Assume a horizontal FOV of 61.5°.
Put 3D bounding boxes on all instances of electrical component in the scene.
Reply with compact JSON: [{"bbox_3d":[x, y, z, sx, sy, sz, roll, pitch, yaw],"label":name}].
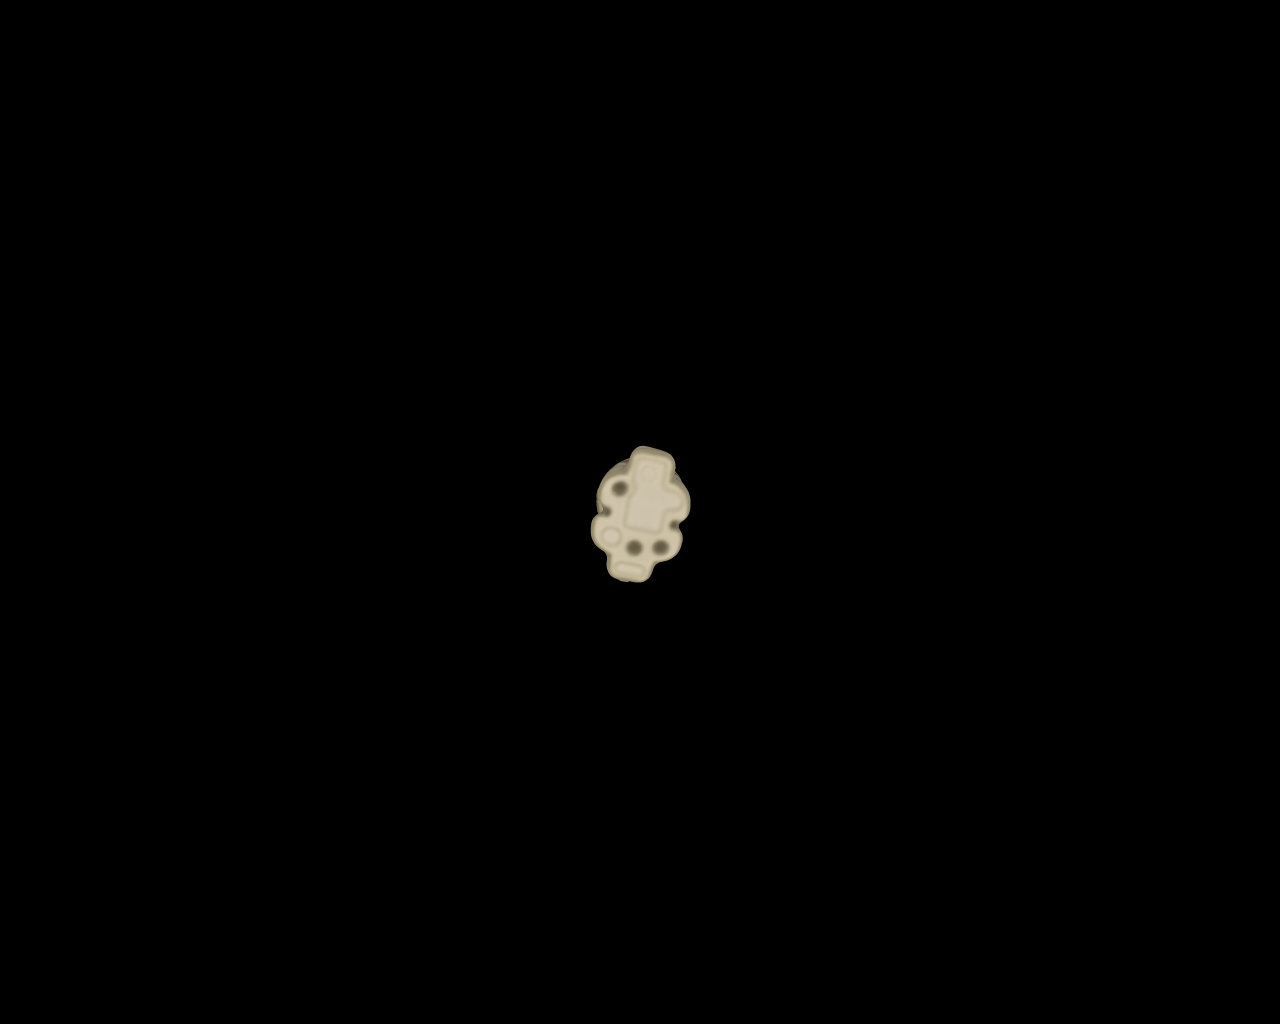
[{"bbox_3d":[0.001,-0.003,0.650,0.058,0.078,0.057,11,12,-2],"label":"electrical component"}]
